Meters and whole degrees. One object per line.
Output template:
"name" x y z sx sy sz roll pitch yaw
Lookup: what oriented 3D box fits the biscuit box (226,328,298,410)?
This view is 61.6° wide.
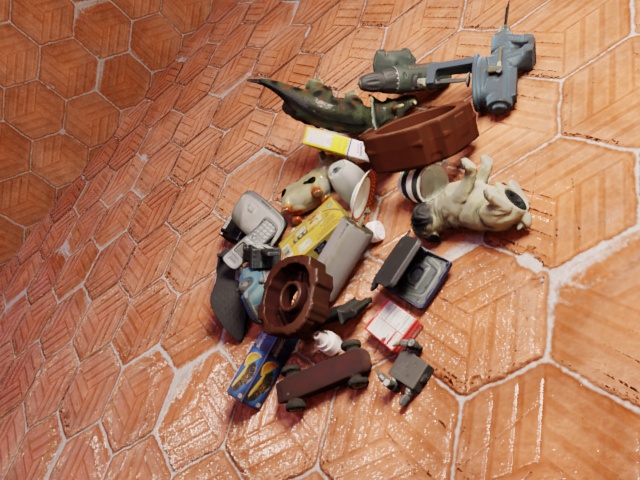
"biscuit box" -0.111 0.246 1.121 0.059 0.062 0.202 14 69 47

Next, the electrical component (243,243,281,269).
"electrical component" -0.125 0.038 1.222 0.119 0.075 0.047 20 110 59

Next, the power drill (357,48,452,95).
"power drill" 0.186 -0.408 1.298 0.232 0.085 0.207 -6 25 -6

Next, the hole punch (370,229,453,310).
"hole punch" 0.171 0.058 1.002 0.142 0.092 0.116 -59 12 -1

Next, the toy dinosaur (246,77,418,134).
"toy dinosaur" 0.026 -0.311 1.277 0.192 0.405 0.131 -114 32 -68

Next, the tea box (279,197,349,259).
"tea box" -0.003 -0.004 1.220 0.169 0.068 0.098 -40 40 10

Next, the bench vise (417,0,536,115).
"bench vise" 0.330 -0.365 1.146 0.241 0.128 0.223 1 77 24

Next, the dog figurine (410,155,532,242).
"dog figurine" 0.271 -0.038 0.990 0.190 0.121 0.172 -55 53 37

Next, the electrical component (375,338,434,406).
"electrical component" 0.144 0.219 0.913 0.102 0.045 0.078 -52 37 -3

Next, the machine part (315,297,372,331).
"machine part" 0.034 0.147 1.067 0.139 0.039 0.084 -24 9 39

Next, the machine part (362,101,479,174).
"machine part" 0.208 -0.210 1.109 0.202 0.087 0.201 -2 25 44

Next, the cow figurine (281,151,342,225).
"cow figurine" -0.012 -0.138 1.334 0.195 0.085 0.127 -32 48 22

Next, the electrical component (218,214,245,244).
"electrical component" -0.198 -0.038 1.446 0.134 0.058 0.115 19 75 49

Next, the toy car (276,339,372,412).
"toy car" 0.007 0.257 1.007 0.202 0.053 0.089 -28 53 19

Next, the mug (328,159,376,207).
"mug" 0.070 -0.143 1.235 0.081 0.107 0.109 -14 52 34

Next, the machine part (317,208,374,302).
"machine part" 0.038 0.039 1.107 0.243 0.079 0.079 -61 37 11

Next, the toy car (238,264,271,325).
"toy car" -0.126 0.112 1.230 0.103 0.109 0.162 -18 27 0

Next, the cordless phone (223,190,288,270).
"cordless phone" -0.185 -0.018 1.318 0.147 0.088 0.184 41 68 15

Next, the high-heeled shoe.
"high-heeled shoe" -0.212 0.134 1.329 0.086 0.145 0.248 -15 74 5

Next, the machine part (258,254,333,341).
"machine part" -0.049 0.114 1.062 0.179 0.056 0.179 -26 51 37
